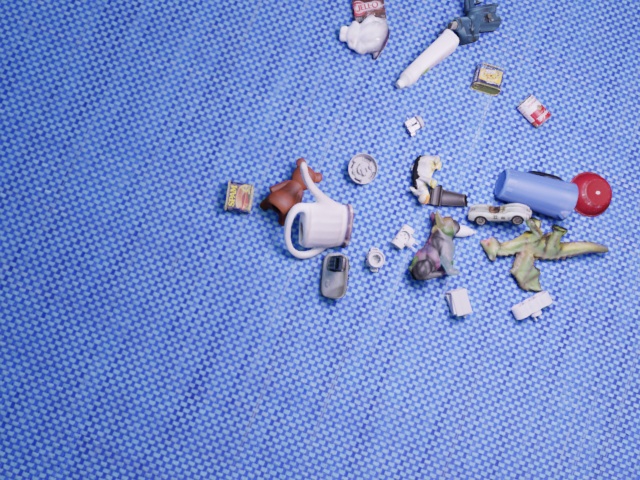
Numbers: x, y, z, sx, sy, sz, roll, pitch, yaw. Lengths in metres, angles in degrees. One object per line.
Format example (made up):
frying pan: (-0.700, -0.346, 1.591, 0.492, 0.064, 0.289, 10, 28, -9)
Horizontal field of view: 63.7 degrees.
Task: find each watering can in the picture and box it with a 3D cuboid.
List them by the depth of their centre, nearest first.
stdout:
watering can: (0.005, -0.082, 1.620, 0.224, 0.106, 0.340, 0, 123, -18)

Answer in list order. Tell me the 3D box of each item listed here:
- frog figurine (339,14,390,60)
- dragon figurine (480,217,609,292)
frog figurine: (0.151, -0.702, 1.754, 0.159, 0.124, 0.136, 20, 103, -14)
dragon figurine: (0.746, 0.059, 1.739, 0.410, 0.123, 0.241, 21, 100, 0)
